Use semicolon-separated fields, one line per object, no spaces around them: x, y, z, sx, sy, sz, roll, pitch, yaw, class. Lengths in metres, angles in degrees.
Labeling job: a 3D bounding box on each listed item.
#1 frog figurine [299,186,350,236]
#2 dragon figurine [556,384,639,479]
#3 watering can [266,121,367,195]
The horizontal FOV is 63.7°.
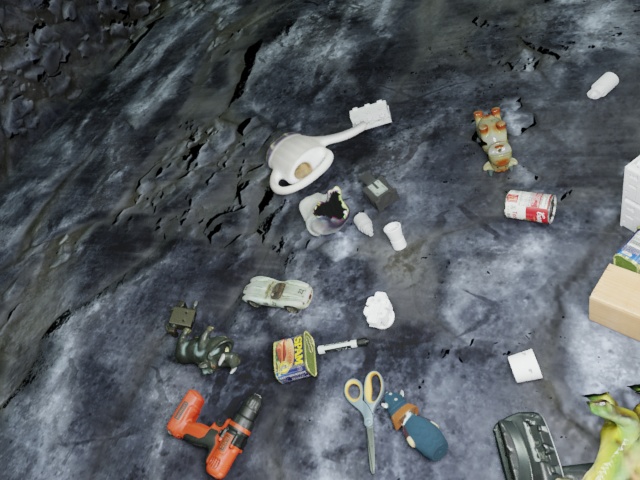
0.004;-0.072;1.435;0.158;0.122;0.140;-23;41;61;frog figurine
0.541;0.349;0.800;0.410;0.120;0.247;-7;69;-3;dragon figurine
-0.030;-0.275;1.601;0.350;0.102;0.227;-42;45;-11;watering can
